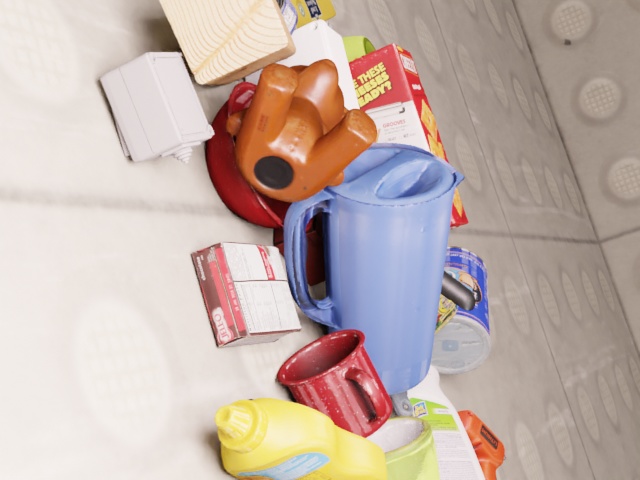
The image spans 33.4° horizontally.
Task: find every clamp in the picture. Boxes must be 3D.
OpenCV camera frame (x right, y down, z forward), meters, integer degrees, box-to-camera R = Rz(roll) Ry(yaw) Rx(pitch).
[{"bbox_3d":[0.078,0.029,1.166,0.171,0.120,0.039,56,24,-3],"label":"clamp"}]

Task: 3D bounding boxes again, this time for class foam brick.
[{"bbox_3d":[-0.007,0.001,1.140,0.078,0.053,0.051,50,29,-40],"label":"foam brick"}]

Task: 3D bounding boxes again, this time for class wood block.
[{"bbox_3d":[-0.082,-0.205,1.024,0.206,0.091,0.090,-88,154,-82],"label":"wood block"}]

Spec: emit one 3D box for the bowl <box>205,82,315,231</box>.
[{"bbox_3d":[-0.067,-0.074,1.068,0.162,0.055,0.162,48,31,-41],"label":"bowl"}]

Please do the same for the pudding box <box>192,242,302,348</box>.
[{"bbox_3d":[-0.066,0.050,0.986,0.113,0.039,0.090,4,67,-64],"label":"pudding box"}]

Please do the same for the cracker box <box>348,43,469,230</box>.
[{"bbox_3d":[0.056,-0.092,1.222,0.072,0.164,0.214,1,70,-68],"label":"cracker box"}]

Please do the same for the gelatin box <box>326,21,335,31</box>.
[{"bbox_3d":[0.005,-0.259,1.426,0.089,0.030,0.073,53,26,-33],"label":"gelatin box"}]

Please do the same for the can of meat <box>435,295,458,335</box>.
[{"bbox_3d":[0.109,0.077,1.284,0.058,0.102,0.084,31,-22,53],"label":"can of meat"}]

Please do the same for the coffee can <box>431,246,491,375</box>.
[{"bbox_3d":[0.171,0.091,1.402,0.102,0.103,0.140,55,26,-31],"label":"coffee can"}]

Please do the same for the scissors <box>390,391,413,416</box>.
[{"bbox_3d":[0.101,0.173,1.179,0.096,0.016,0.202,-21,68,-41],"label":"scissors"}]

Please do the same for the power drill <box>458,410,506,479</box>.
[{"bbox_3d":[0.180,0.305,1.301,0.184,0.057,0.187,49,31,-34],"label":"power drill"}]

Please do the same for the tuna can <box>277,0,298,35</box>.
[{"bbox_3d":[-0.068,-0.239,1.171,0.033,0.086,0.086,49,30,-43],"label":"tuna can"}]

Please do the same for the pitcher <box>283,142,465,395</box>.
[{"bbox_3d":[0.054,0.035,1.075,0.144,0.149,0.243,-55,151,-54],"label":"pitcher"}]

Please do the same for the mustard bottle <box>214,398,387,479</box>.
[{"bbox_3d":[-0.027,0.175,0.889,0.191,0.096,0.058,40,37,-49],"label":"mustard bottle"}]

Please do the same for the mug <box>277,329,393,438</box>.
[{"bbox_3d":[0.024,0.144,1.010,0.093,0.117,0.081,-35,106,-29],"label":"mug"}]

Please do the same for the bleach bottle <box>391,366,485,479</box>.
[{"bbox_3d":[0.130,0.232,1.197,0.102,0.068,0.251,8,51,-27],"label":"bleach bottle"}]
